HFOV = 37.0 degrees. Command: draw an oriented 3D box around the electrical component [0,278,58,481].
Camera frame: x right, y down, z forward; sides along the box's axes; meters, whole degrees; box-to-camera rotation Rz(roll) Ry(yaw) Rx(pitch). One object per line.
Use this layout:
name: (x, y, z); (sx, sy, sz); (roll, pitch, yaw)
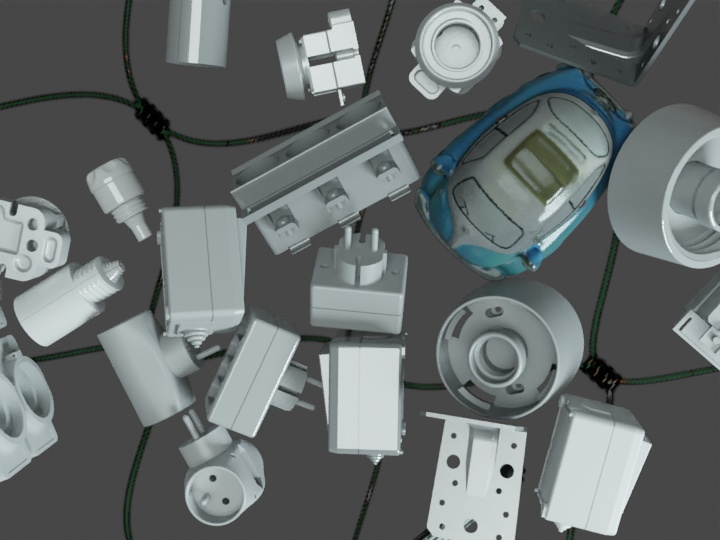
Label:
electrical component: (-0.292, 0.059, 0.778); (0.060, 0.105, 0.186); (-22, 95, 6)

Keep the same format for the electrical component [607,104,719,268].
electrical component: (0.228, -0.053, 0.724); (0.108, 0.060, 0.108); (-11, 114, -27)

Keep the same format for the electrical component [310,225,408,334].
electrical component: (0.000, 0.000, 0.763); (0.066, 0.047, 0.076); (5, 130, 4)

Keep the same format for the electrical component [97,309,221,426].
electrical component: (-0.143, 0.065, 0.799); (0.079, 0.043, 0.077); (-26, 94, 6)

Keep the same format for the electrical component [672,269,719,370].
electrical component: (0.295, 0.054, 0.756); (0.121, 0.063, 0.078); (41, 98, -1)

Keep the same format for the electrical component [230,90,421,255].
electrical component: (-0.023, -0.067, 0.764); (0.121, 0.078, 0.063); (-28, 115, 7)

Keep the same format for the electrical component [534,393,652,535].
electrical component: (0.166, 0.146, 0.777); (0.061, 0.061, 0.096); (14, 98, 2)

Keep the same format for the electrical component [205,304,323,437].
electrical component: (-0.063, 0.080, 0.794); (0.076, 0.047, 0.083); (24, 97, -14)

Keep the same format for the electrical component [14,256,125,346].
electrical component: (-0.210, 0.018, 0.799); (0.081, 0.043, 0.043); (-31, 93, 7)

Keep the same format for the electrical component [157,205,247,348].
electrical component: (-0.110, 0.007, 0.764); (0.061, 0.061, 0.096); (-3, 75, -13)

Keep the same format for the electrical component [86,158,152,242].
electrical component: (-0.173, -0.050, 0.793); (0.035, 0.035, 0.061); (-29, 96, 7)

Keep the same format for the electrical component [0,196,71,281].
electrical component: (-0.248, -0.025, 0.789); (0.078, 0.057, 0.058); (13, 97, 3)

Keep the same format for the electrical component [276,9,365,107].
electrical component: (-0.029, -0.148, 0.766); (0.055, 0.048, 0.066); (-12, 96, -2)

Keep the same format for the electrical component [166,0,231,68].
electrical component: (-0.114, -0.187, 0.768); (0.043, 0.043, 0.081); (6, 97, 4)

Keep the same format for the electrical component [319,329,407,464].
electrical component: (0.002, 0.094, 0.783); (0.061, 0.061, 0.096); (1, 97, 4)

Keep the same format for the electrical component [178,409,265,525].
electrical component: (-0.107, 0.138, 0.788); (0.043, 0.077, 0.079); (-29, 93, 6)

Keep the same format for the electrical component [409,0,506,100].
electrical component: (0.068, -0.155, 0.751); (0.058, 0.057, 0.078); (43, 98, -1)

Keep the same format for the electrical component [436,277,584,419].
electrical component: (0.107, 0.058, 0.778); (0.099, 0.064, 0.099); (4, 101, 22)
